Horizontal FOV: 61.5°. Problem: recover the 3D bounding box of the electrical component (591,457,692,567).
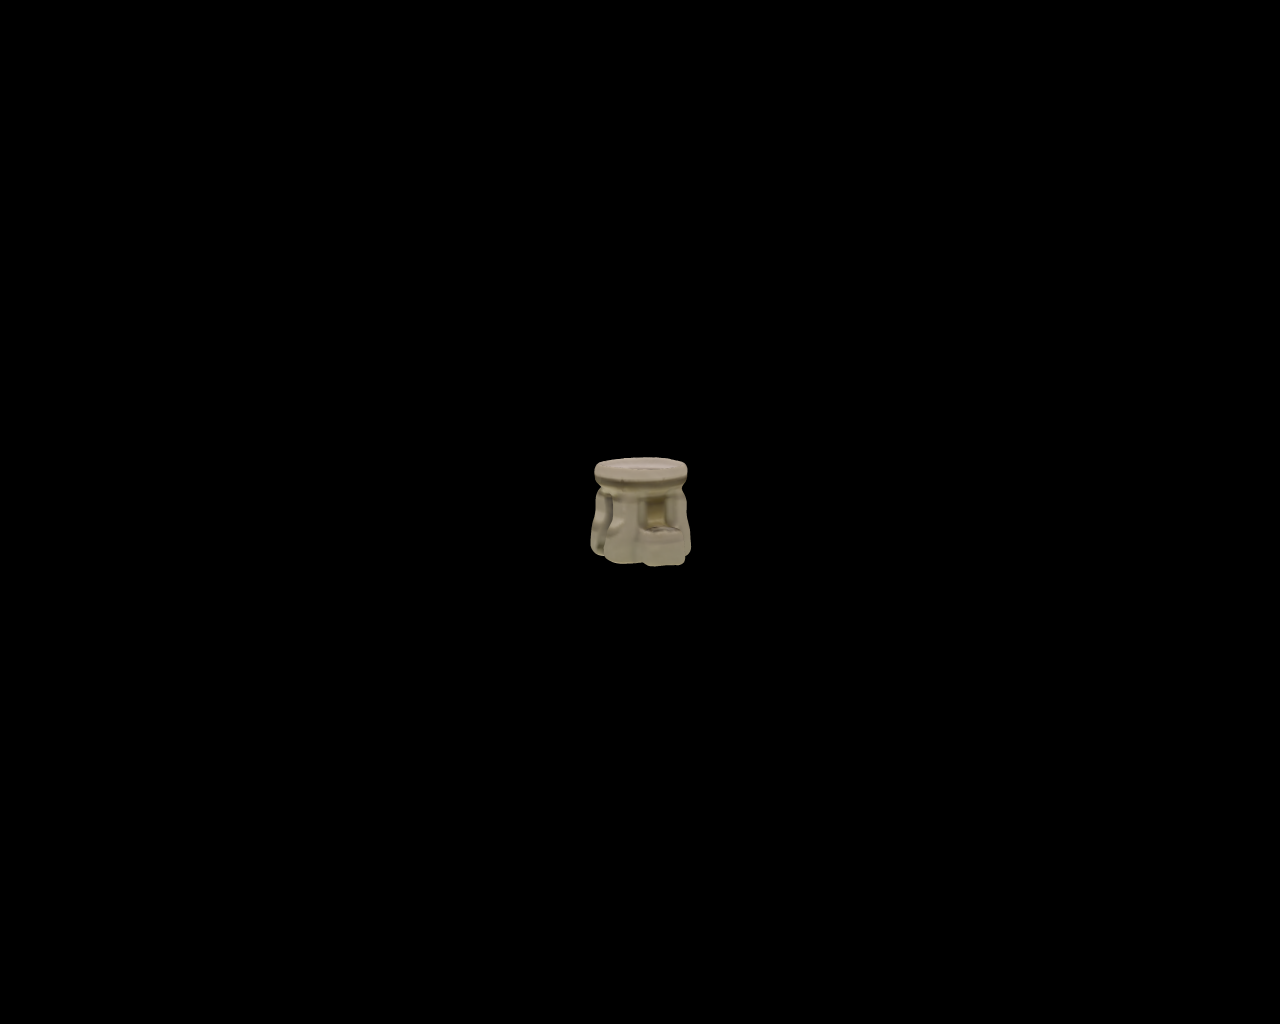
[{"bbox_3d":[0.001,-0.003,0.650,0.058,0.057,0.078,-4,10,-23],"label":"electrical component"}]
